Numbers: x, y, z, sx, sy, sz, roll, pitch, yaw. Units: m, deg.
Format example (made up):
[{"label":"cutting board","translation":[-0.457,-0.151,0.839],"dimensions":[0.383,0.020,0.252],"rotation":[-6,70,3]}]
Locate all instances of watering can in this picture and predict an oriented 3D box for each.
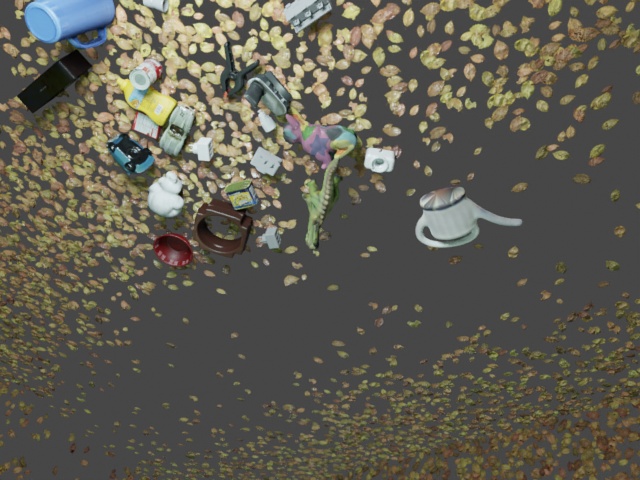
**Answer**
[{"label":"watering can","translation":[0.479,-0.084,1.726],"dimensions":[0.346,0.106,0.220],"rotation":[-16,121,20]}]

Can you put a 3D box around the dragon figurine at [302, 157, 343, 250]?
[{"label":"dragon figurine","translation":[0.005,-0.085,1.691],"dimensions":[0.122,0.247,0.404],"rotation":[6,161,-7]}]

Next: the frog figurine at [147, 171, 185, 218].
[{"label":"frog figurine","translation":[-0.546,-0.160,1.851],"dimensions":[0.137,0.125,0.156],"rotation":[43,136,3]}]
